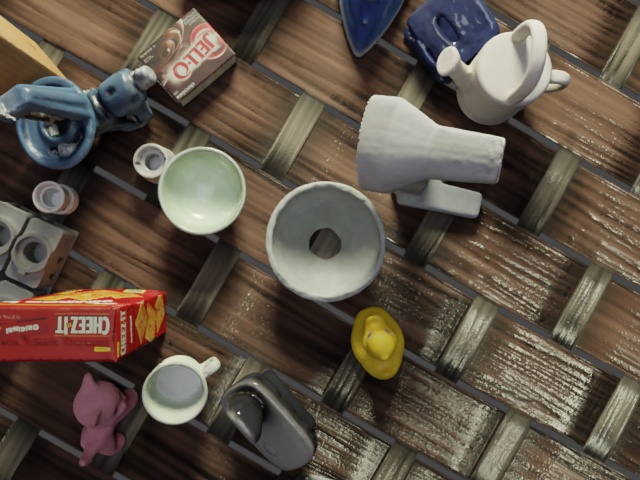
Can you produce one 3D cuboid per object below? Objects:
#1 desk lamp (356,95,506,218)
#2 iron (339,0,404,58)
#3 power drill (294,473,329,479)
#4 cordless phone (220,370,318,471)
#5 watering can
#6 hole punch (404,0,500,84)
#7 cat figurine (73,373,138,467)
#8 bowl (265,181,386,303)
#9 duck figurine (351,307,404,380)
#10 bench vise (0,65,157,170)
[{"bbox_3d":[0.143,-0.104,0.750,0.203,0.213,0.118,11,89,0],"label":"desk lamp"},{"bbox_3d":[0.084,-0.399,0.791,0.118,0.141,0.258,11,89,0],"label":"iron"},{"bbox_3d":[-0.002,0.383,0.741,0.229,0.208,0.076,15,89,0],"label":"power drill"},{"bbox_3d":[-0.071,0.254,0.754,0.147,0.185,0.094,45,89,0],"label":"cordless phone"},{"bbox_3d":[0.246,-0.222,0.763,0.173,0.194,0.101,-16,89,-1],"label":"watering can"},{"bbox_3d":[0.185,-0.296,0.815,0.101,0.091,0.109,-37,89,-1],"label":"hole punch"},{"bbox_3d":[-0.303,0.244,0.784,0.067,0.117,0.128,14,89,0],"label":"cat figurine"},{"bbox_3d":[0.007,0.003,0.815,0.167,0.074,0.167,0,89,-1],"label":"bowl"},{"bbox_3d":[0.084,0.149,0.808,0.077,0.086,0.105,-13,89,-1],"label":"duck figurine"},{"bbox_3d":[-0.325,-0.181,0.741,0.121,0.219,0.207,43,89,0],"label":"bench vise"}]
